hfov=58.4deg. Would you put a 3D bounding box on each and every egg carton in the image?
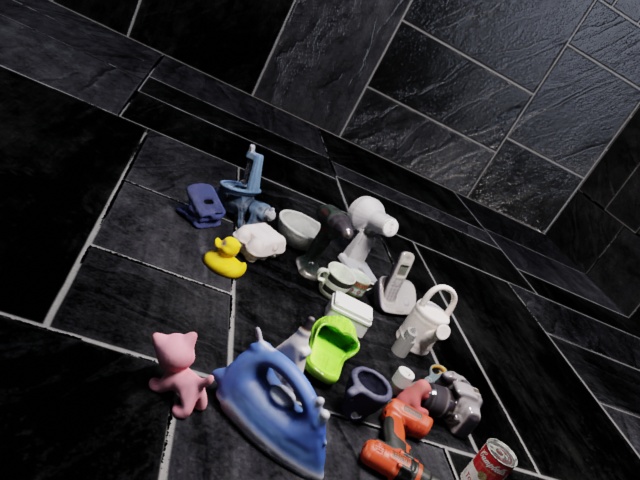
[{"bbox_3d":[-0.162,0.007,1.536,0.107,0.069,0.151,38,23,20],"label":"egg carton"}]

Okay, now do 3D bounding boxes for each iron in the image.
[{"bbox_3d":[-0.060,0.274,0.980,0.257,0.141,0.119,39,23,22],"label":"iron"}]

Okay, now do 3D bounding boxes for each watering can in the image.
[{"bbox_3d":[0.291,0.205,1.495,0.101,0.194,0.172,12,28,-37],"label":"watering can"}]

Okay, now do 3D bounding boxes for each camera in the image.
[{"bbox_3d":[0.284,0.351,1.291,0.137,0.100,0.143,23,23,-17],"label":"camera"}]

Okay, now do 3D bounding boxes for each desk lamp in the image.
[{"bbox_3d":[0.149,-0.007,1.756,0.118,0.213,0.202,15,26,-31],"label":"desk lamp"}]

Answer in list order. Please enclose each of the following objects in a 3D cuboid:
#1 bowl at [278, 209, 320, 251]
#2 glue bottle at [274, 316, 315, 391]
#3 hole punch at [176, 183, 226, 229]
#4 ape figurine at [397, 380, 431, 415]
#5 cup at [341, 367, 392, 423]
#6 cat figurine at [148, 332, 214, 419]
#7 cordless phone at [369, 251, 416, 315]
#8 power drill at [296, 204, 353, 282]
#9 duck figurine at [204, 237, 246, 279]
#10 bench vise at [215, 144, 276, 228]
[{"bbox_3d":[-0.060,-0.016,1.706,0.168,0.074,0.167,25,22,-11],"label":"bowl"},{"bbox_3d":[-0.051,0.213,1.081,0.078,0.173,0.037,37,23,19],"label":"glue bottle"},{"bbox_3d":[-0.310,-0.092,1.543,0.101,0.091,0.109,38,23,20],"label":"hole punch"},{"bbox_3d":[0.206,0.340,1.230,0.076,0.092,0.077,24,22,-13],"label":"ape figurine"},{"bbox_3d":[0.075,0.314,1.122,0.091,0.095,0.118,42,25,30],"label":"cup"},{"bbox_3d":[-0.227,0.209,0.947,0.127,0.117,0.067,37,23,19],"label":"cat figurine"},{"bbox_3d":[0.237,0.121,1.623,0.148,0.185,0.094,10,29,-40],"label":"cordless phone"},{"bbox_3d":[0.014,0.006,1.570,0.076,0.208,0.229,20,23,-22],"label":"power drill"},{"bbox_3d":[-0.219,0.036,1.381,0.104,0.086,0.077,30,22,1],"label":"duck figurine"},{"bbox_3d":[-0.190,-0.147,1.635,0.207,0.219,0.122,32,22,7],"label":"bench vise"}]
